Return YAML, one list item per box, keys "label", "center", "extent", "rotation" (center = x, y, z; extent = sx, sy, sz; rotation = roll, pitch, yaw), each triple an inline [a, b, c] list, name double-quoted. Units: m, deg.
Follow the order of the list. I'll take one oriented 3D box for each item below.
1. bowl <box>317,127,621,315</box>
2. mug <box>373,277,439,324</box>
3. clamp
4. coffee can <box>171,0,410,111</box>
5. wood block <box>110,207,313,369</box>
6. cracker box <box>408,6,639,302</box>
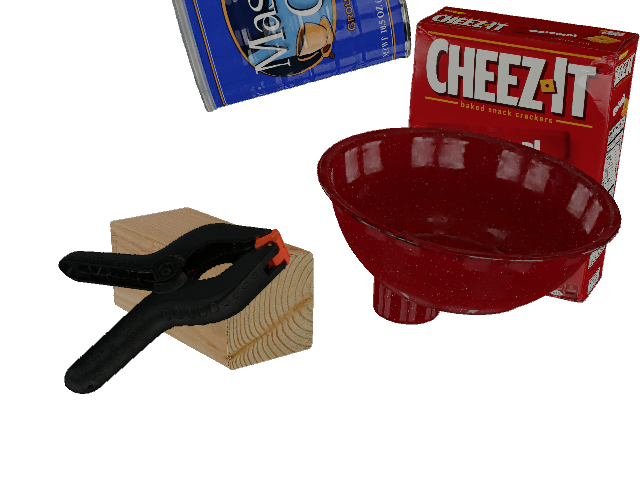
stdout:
- label: "bowl"
  center: [0.075, -0.006, 0.576]
  extent: [0.162, 0.055, 0.162]
  rotation: [6, 27, -3]
- label: "mug"
  center: [0.115, 0.049, 1.256]
  extent: [0.117, 0.081, 0.093]
  rotation: [13, 25, 23]
- label: "clamp"
  center: [-0.105, 0.040, 0.730]
  extent: [0.171, 0.120, 0.039]
  rotation: [-15, -36, 12]
- label: "coffee can"
  center: [-0.022, -0.152, 0.705]
  extent: [0.140, 0.103, 0.103]
  rotation: [-15, 0, -1]
- label: "wood block"
  center: [-0.103, 0.038, 0.976]
  extent: [0.090, 0.090, 0.206]
  rotation: [-12, 19, -36]
- label: "cracker box"
  center: [0.156, -0.069, 0.870]
  extent: [0.164, 0.214, 0.072]
  rotation: [14, 29, 24]
